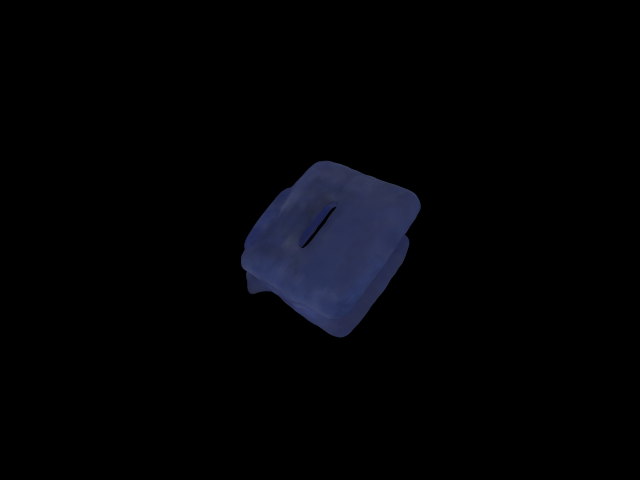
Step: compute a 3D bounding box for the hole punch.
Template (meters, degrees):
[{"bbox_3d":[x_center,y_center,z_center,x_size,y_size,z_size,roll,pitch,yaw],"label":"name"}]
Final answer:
[{"bbox_3d":[0.004,0.001,0.400,0.101,0.091,0.109,33,74,11],"label":"hole punch"}]
